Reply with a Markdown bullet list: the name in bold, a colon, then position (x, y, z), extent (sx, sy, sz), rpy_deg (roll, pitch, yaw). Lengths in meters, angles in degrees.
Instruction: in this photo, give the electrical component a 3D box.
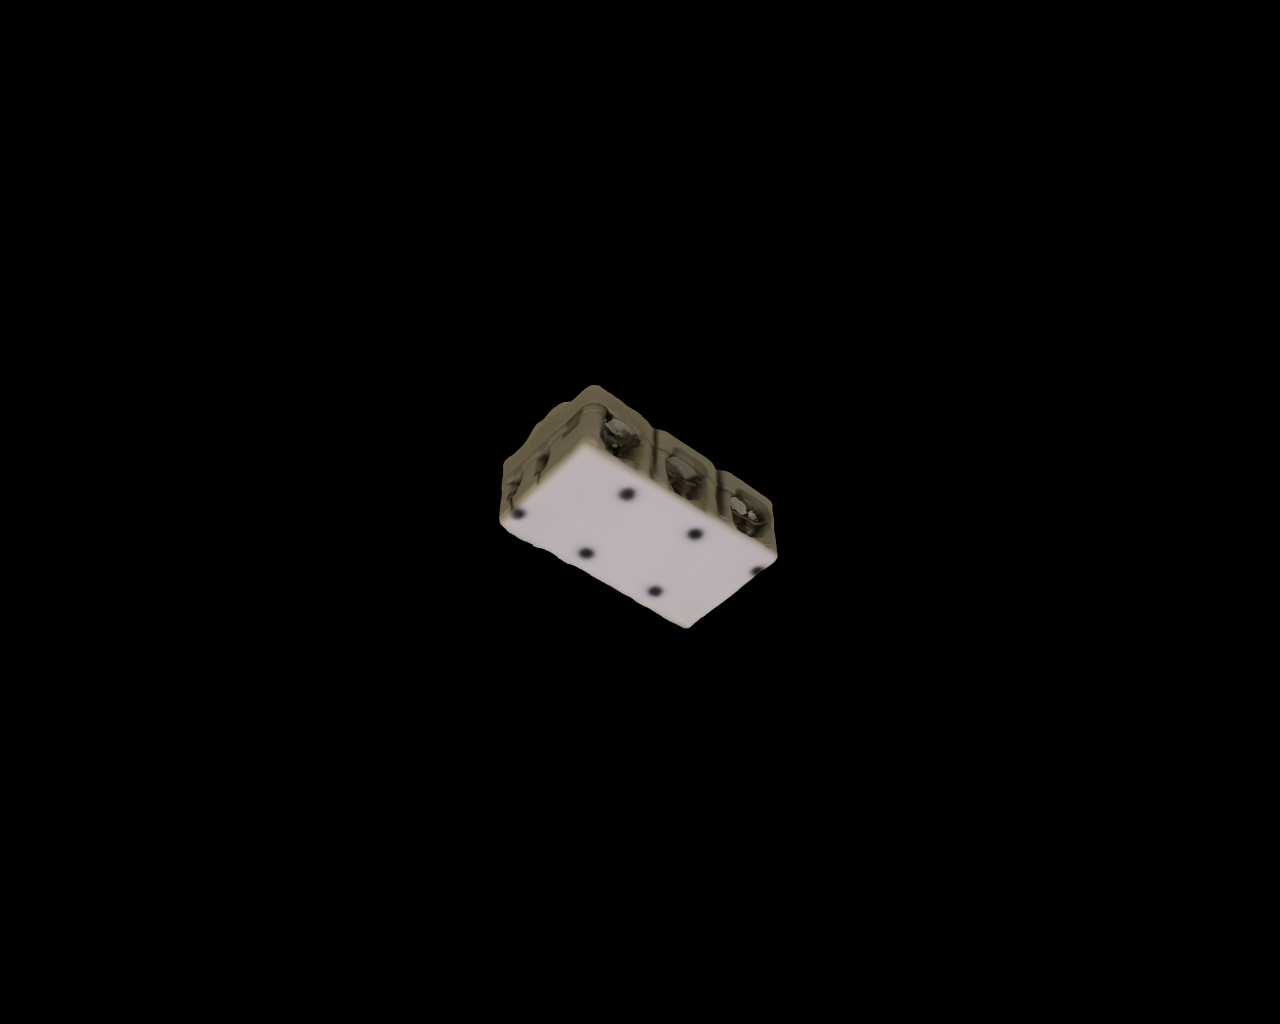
- **electrical component**: position (0.001, -0.003, 0.650), extent (0.150, 0.062, 0.089), rpy_deg (32, -54, -27)
